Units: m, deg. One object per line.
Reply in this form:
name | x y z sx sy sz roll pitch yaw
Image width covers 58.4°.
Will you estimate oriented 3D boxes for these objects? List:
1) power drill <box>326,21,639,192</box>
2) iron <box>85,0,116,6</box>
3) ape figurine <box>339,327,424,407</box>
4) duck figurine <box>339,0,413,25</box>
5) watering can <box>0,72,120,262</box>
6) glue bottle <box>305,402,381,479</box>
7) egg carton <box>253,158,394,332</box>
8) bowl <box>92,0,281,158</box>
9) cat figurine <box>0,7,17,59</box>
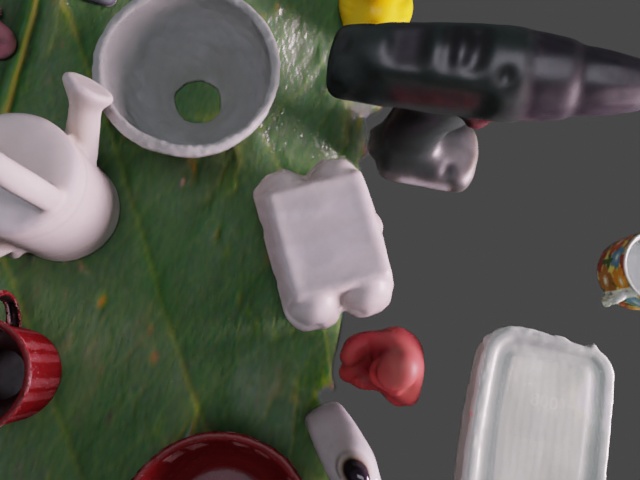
power drill | 0.117 -0.109 0.478 0.229 0.208 0.076 10 78 -1
iron | -0.289 -0.355 0.539 0.119 0.141 0.258 -39 83 -10
ape figurine | 0.059 0.108 0.489 0.076 0.092 0.078 -32 82 -9
duck figurine | 0.059 -0.250 0.567 0.077 0.086 0.104 8 78 -2
watering can | -0.233 -0.055 0.452 0.101 0.194 0.173 14 78 0
glue bottle | 0.021 0.166 0.433 0.037 0.173 0.078 -29 81 -9
egg carton | 0.005 0.002 0.519 0.107 0.069 0.150 -16 80 -7
bowl | -0.120 -0.148 0.540 0.167 0.074 0.167 1 78 -3
cat figurine | -0.362 -0.197 0.513 0.128 0.117 0.067 -33 82 -9
